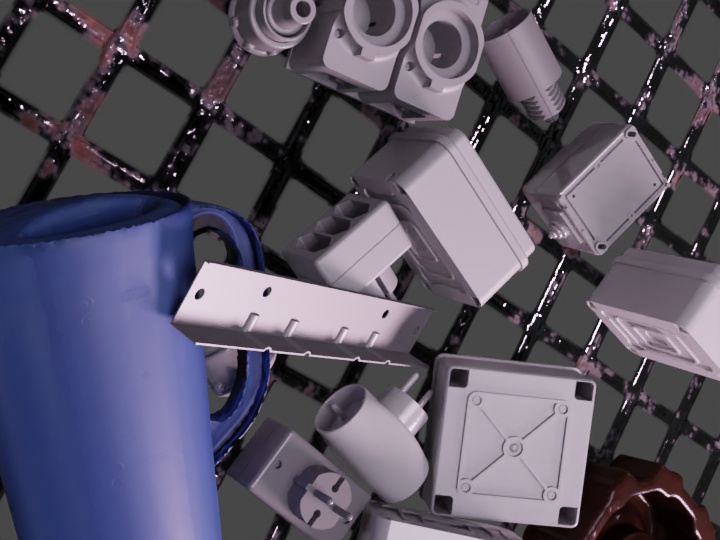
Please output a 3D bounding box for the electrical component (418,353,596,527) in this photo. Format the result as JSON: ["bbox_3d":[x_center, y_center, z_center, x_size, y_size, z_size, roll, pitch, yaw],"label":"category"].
[{"bbox_3d":[0.104,0.120,0.765,0.109,0.056,0.108,6,93,-6],"label":"electrical component"}]

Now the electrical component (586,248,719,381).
[{"bbox_3d":[0.242,0.032,0.825,0.078,0.113,0.057,44,77,-27],"label":"electrical component"}]

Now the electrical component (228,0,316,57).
[{"bbox_3d":[-0.049,-0.157,0.659,0.048,0.062,0.048,-4,98,-30],"label":"electrical component"}]

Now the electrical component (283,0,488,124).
[{"bbox_3d":[0.035,-0.202,0.704,0.105,0.060,0.186,19,87,-31],"label":"electrical component"}]

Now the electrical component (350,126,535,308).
[{"bbox_3d":[0.057,-0.038,0.728,0.057,0.078,0.113,-43,115,-16],"label":"electrical component"}]

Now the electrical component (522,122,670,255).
[{"bbox_3d":[0.169,-0.058,0.805,0.096,0.061,0.061,-44,114,-10],"label":"electrical component"}]

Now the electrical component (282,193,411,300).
[{"bbox_3d":[0.000,0.000,0.717,0.066,0.047,0.076,-42,119,-19],"label":"electrical component"}]

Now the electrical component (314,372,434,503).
[{"bbox_3d":[0.020,0.106,0.743,0.079,0.044,0.077,-48,116,-17],"label":"electrical component"}]

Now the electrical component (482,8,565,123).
[{"bbox_3d":[0.121,-0.141,0.772,0.043,0.043,0.081,-42,115,-19],"label":"electrical component"}]

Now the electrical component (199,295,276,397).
[{"bbox_3d":[-0.086,0.045,0.674,0.048,0.048,0.062,-39,107,-21],"label":"electrical component"}]

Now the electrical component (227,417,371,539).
[{"bbox_3d":[-0.031,0.145,0.700,0.083,0.076,0.047,44,74,-27],"label":"electrical component"}]

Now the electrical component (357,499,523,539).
[{"bbox_3d":[0.053,0.201,0.736,0.113,0.078,0.057,13,86,-5],"label":"electrical component"}]
